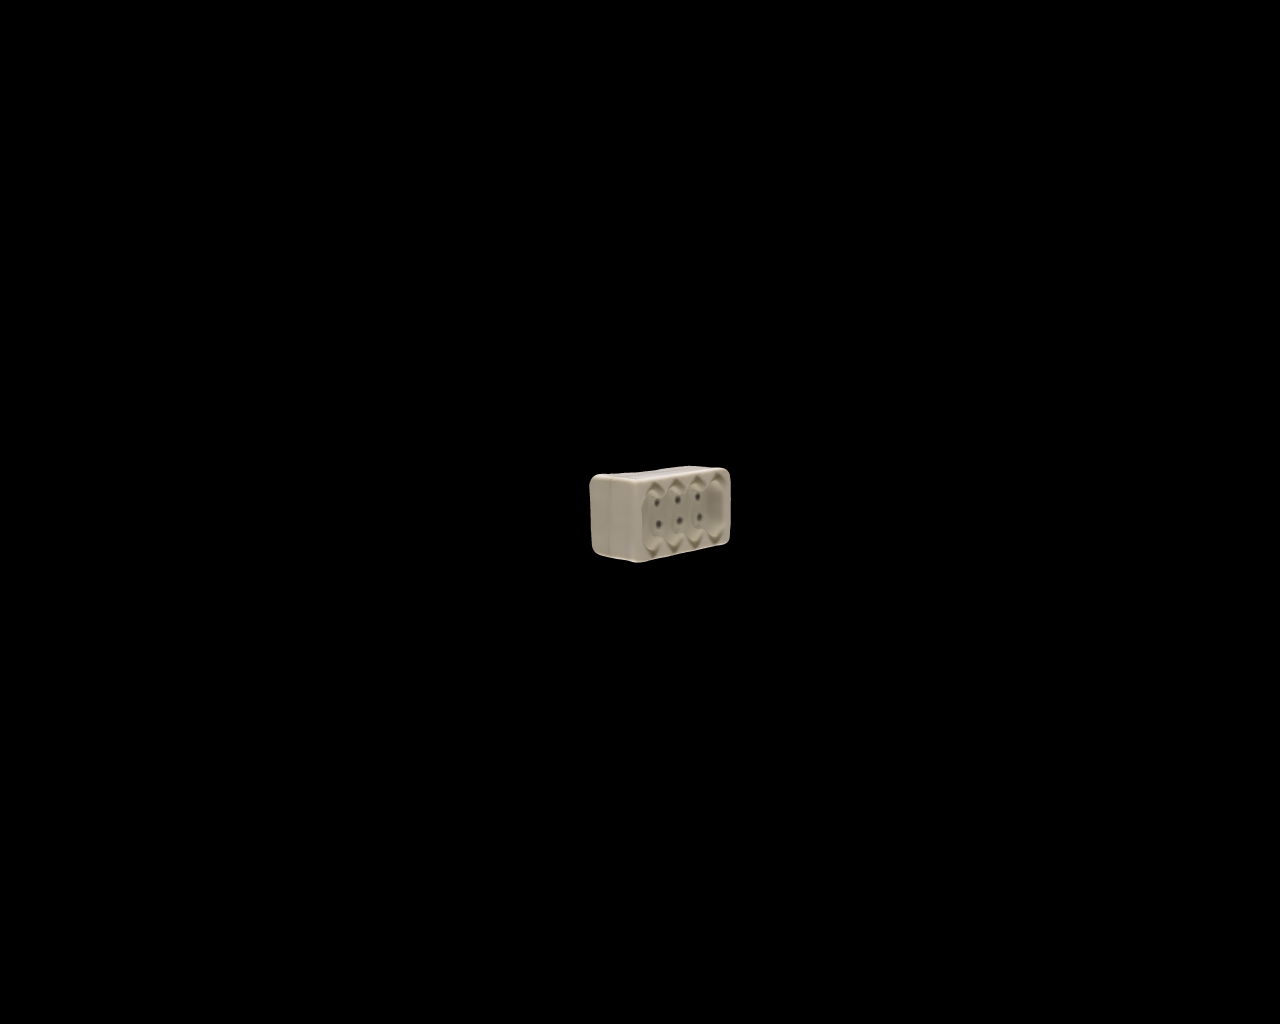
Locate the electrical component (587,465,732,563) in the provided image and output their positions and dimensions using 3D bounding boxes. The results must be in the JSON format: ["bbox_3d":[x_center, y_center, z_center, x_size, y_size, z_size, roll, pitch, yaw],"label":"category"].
[{"bbox_3d":[0.001,-0.003,0.650,0.083,0.047,0.076,-8,12,-43],"label":"electrical component"}]
